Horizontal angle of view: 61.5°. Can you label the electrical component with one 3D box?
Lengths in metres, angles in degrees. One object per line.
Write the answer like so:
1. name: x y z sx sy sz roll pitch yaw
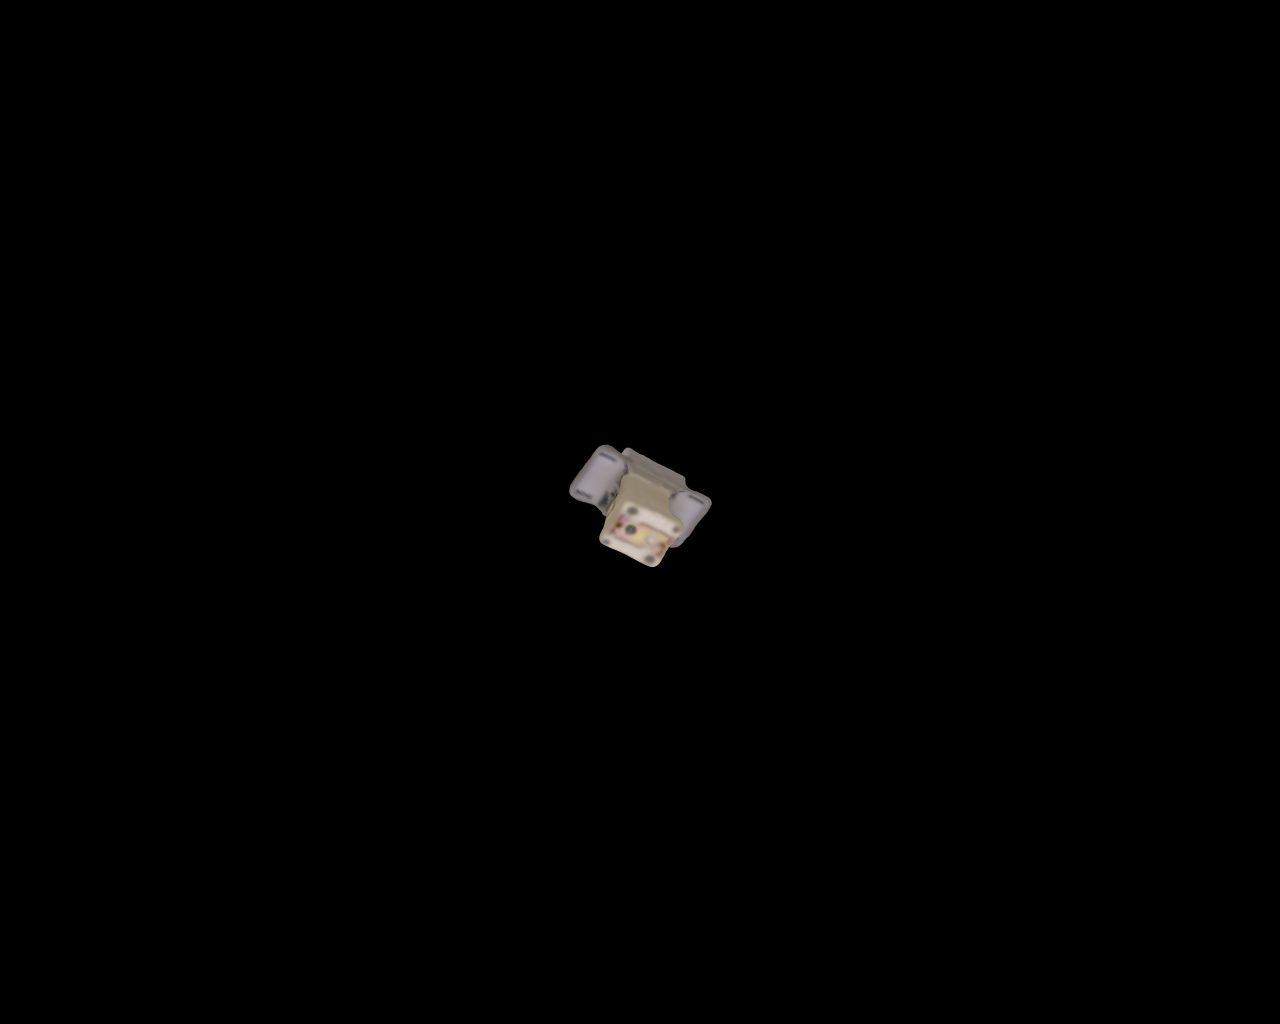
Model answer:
1. electrical component: 0.001 -0.003 0.650 0.081 0.042 0.064 26 30 -17
